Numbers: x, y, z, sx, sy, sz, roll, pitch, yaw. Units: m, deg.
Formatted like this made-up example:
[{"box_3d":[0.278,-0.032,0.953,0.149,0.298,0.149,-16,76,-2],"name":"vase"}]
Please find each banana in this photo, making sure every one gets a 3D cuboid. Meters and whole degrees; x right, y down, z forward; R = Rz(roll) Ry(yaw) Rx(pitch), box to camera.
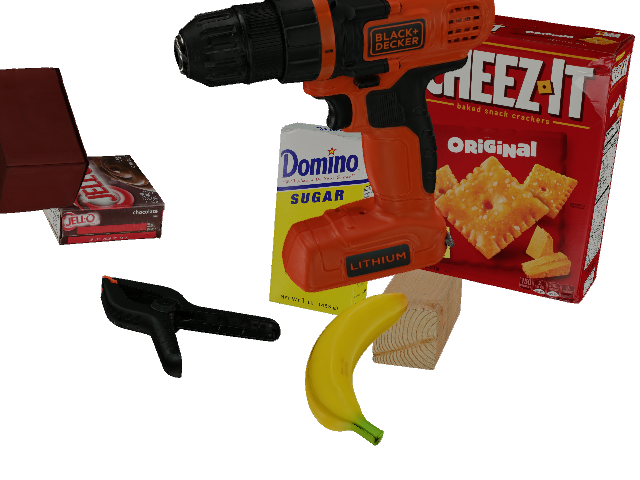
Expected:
[{"box_3d":[0.027,0.096,0.865,0.069,0.037,0.197,19,33,0],"name":"banana"}]

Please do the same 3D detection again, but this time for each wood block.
[{"box_3d":[0.145,0.102,1.558,0.091,0.090,0.205,5,20,16],"name":"wood block"}]

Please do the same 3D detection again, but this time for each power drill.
[{"box_3d":[0.011,-0.061,0.630,0.184,0.188,0.057,-11,37,-13],"name":"power drill"}]

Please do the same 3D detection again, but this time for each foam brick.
[{"box_3d":[-0.186,-0.064,0.679,0.051,0.078,0.053,-8,-28,-30],"name":"foam brick"}]

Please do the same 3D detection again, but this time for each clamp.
[{"box_3d":[-0.171,0.087,1.155,0.210,0.036,0.164,19,21,27],"name":"clamp"}]

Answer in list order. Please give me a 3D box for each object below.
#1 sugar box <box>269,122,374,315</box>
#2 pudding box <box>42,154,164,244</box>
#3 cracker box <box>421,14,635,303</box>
[{"box_3d":[0.003,-0.021,1.034,0.093,0.176,0.048,9,16,23],"name":"sugar box"},{"box_3d":[-0.197,-0.037,0.936,0.089,0.039,0.114,-4,26,-26],"name":"pudding box"},{"box_3d":[0.152,-0.068,0.870,0.164,0.214,0.072,14,28,23],"name":"cracker box"}]
